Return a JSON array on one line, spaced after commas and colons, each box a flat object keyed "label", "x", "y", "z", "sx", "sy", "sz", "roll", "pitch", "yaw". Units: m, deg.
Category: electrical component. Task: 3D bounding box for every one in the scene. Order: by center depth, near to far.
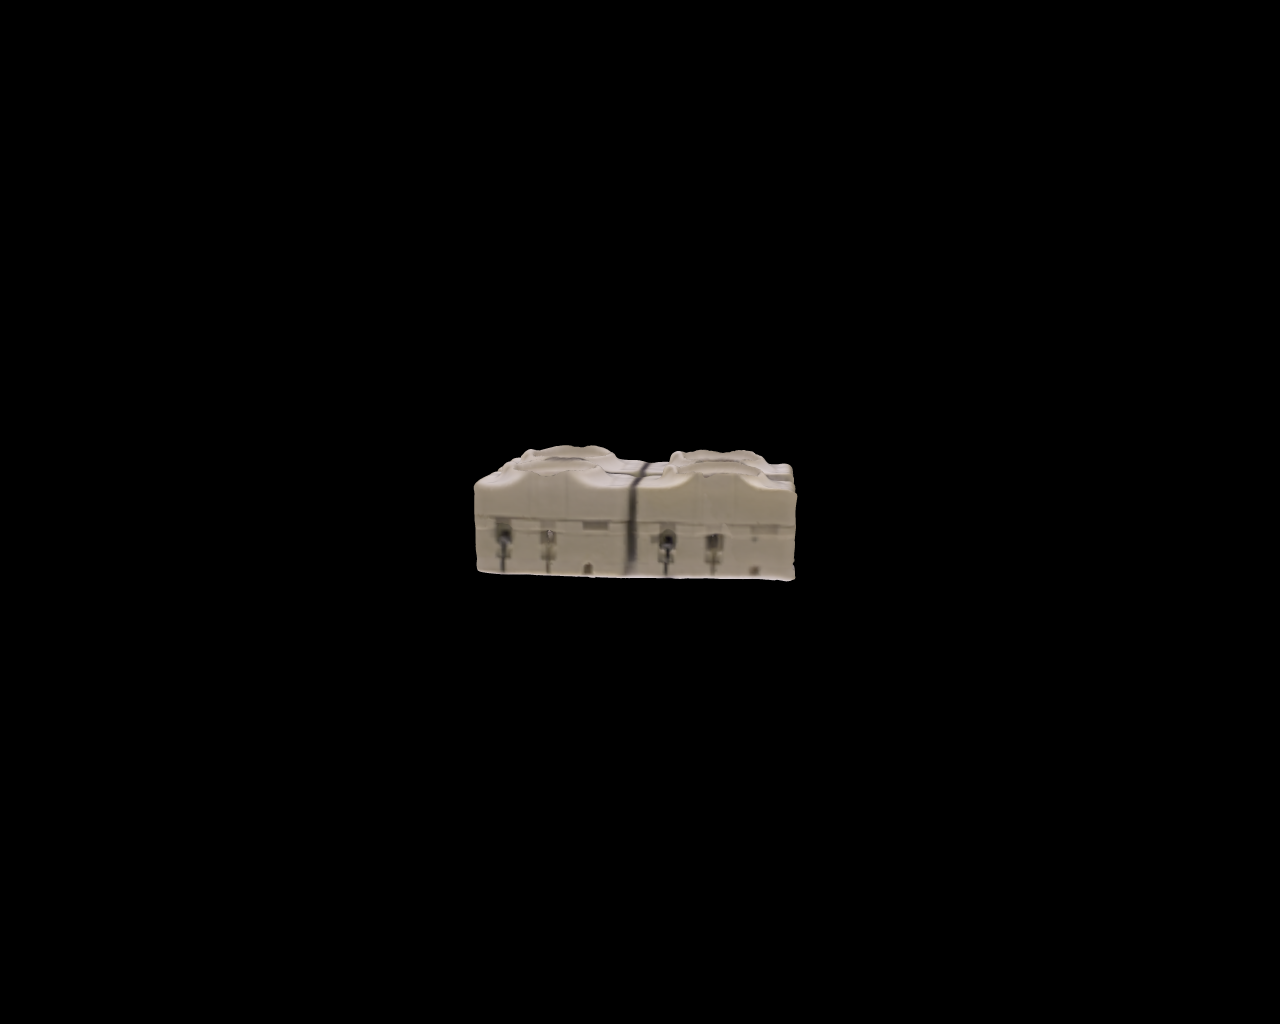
[{"label": "electrical component", "x": 0.001, "y": -0.003, "z": 0.650, "sx": 0.186, "sy": 0.060, "sz": 0.105, "roll": 1, "pitch": 12, "yaw": 7}]
